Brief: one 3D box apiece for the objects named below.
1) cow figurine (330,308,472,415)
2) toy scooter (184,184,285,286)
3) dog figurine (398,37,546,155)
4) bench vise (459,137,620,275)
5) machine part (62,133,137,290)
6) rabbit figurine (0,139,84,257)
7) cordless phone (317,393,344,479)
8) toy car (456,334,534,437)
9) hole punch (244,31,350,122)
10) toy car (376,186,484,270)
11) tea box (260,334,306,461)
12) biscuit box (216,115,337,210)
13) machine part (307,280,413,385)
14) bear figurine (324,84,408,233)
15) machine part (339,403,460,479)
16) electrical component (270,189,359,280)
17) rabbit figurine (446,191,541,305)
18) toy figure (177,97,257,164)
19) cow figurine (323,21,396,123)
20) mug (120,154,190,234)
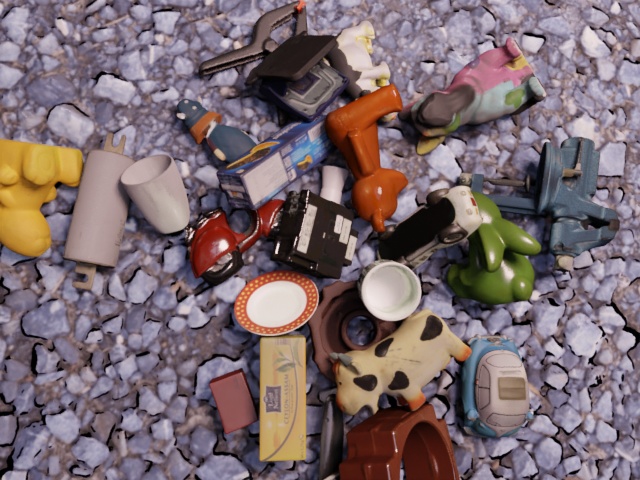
[{"bbox_3d":[0.102,0.174,0.764,0.195,0.085,0.127,-39,88,-12],"label":"cow figurine"},{"bbox_3d":[-0.140,-0.026,0.831,0.184,0.075,0.135,-38,88,-13],"label":"toy scooter"},{"bbox_3d":[0.246,-0.228,0.889,0.219,0.191,0.108,-27,88,26],"label":"dog figurine"},{"bbox_3d":[0.345,-0.063,0.867,0.241,0.129,0.223,9,91,16],"label":"bench vise"},{"bbox_3d":[-0.330,-0.046,0.813,0.079,0.079,0.243,10,80,-4],"label":"machine part"},{"bbox_3d":[-0.446,-0.061,0.790,0.162,0.122,0.173,3,100,-2],"label":"rabbit figurine"},{"bbox_3d":[0.011,0.315,0.763,0.089,0.146,0.184,-3,75,19],"label":"cordless phone"},{"bbox_3d":[0.276,0.227,0.822,0.109,0.103,0.161,4,83,-6],"label":"toy car"},{"bbox_3d":[-0.029,-0.254,0.838,0.116,0.092,0.142,24,67,41],"label":"hole punch"},{"bbox_3d":[0.155,-0.010,0.806,0.056,0.201,0.073,1,64,-35],"label":"toy car"},{"bbox_3d":[-0.055,0.226,0.792,0.068,0.098,0.169,1,84,-5],"label":"tea box"},{"bbox_3d":[-0.060,-0.122,0.813,0.203,0.063,0.059,-42,126,-36],"label":"biscuit box"},{"bbox_3d":[0.063,0.141,0.836,0.179,0.056,0.179,1,81,-6],"label":"machine part"},{"bbox_3d":[0.089,-0.121,0.818,0.132,0.120,0.195,-25,99,8],"label":"bear figurine"},{"bbox_3d":[0.116,0.341,0.743,0.087,0.201,0.201,-18,81,33],"label":"machine part"},{"bbox_3d":[-0.002,-0.002,0.823,0.134,0.058,0.115,25,76,-40],"label":"electrical component"},{"bbox_3d":[0.247,0.011,0.809,0.121,0.159,0.170,-27,105,-2],"label":"rabbit figurine"},{"bbox_3d":[-0.166,-0.167,0.857,0.154,0.064,0.057,37,118,5],"label":"toy figure"},{"bbox_3d":[0.065,-0.265,0.888,0.098,0.068,0.167,-18,81,-2],"label":"cow figurine"},{"bbox_3d":[-0.243,-0.070,0.820,0.081,0.110,0.107,-17,125,-2],"label":"mug"}]
